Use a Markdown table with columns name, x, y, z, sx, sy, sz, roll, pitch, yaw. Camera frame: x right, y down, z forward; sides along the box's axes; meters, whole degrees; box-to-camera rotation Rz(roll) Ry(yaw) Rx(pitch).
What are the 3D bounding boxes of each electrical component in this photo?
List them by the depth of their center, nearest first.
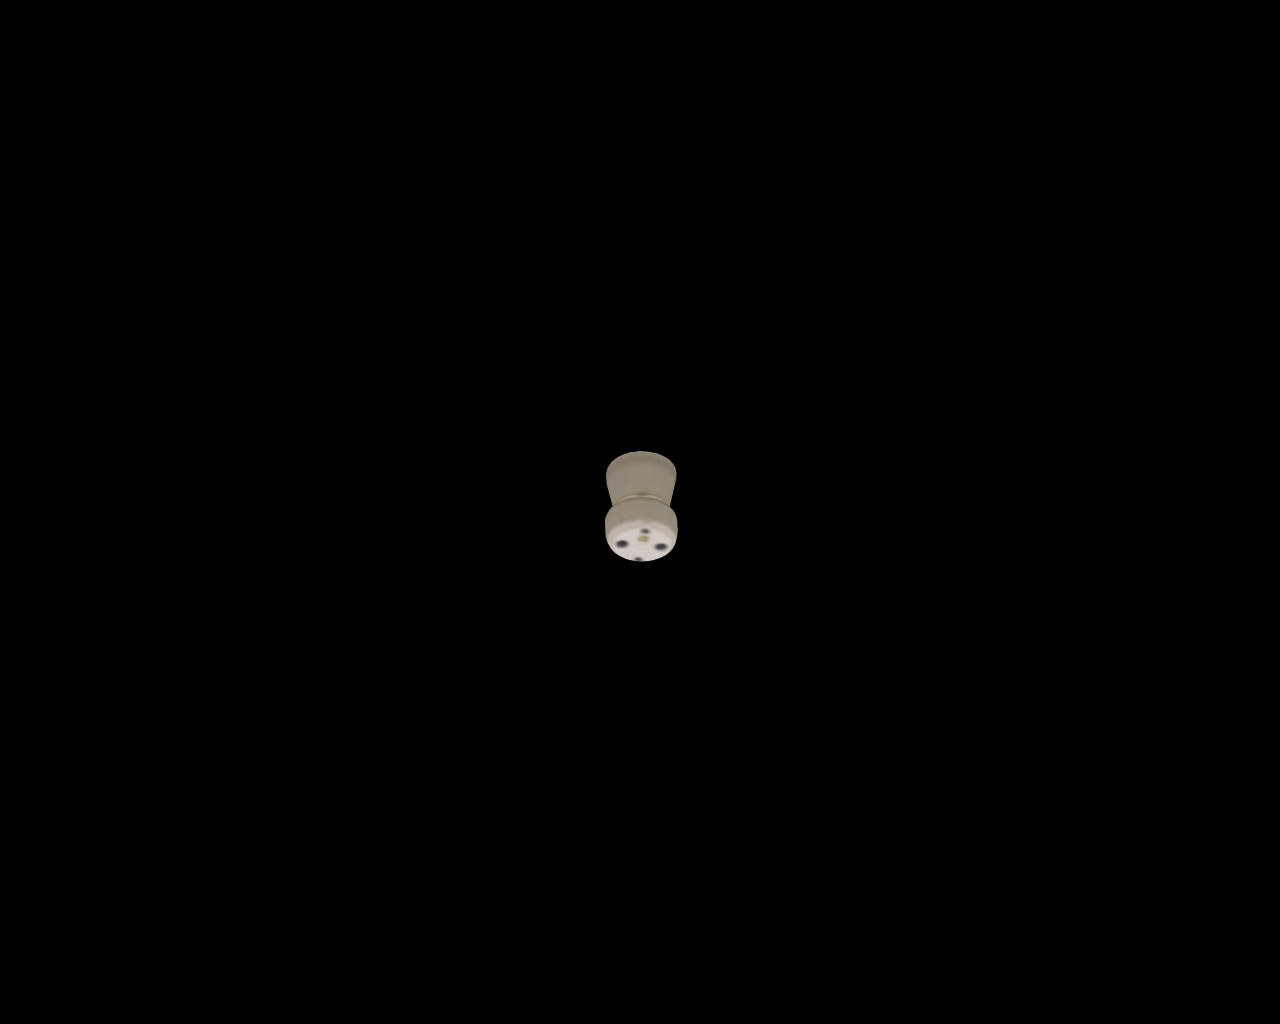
| name | x | y | z | sx | sy | sz | roll | pitch | yaw |
| --- | --- | --- | --- | --- | --- | --- | --- | --- | --- |
| electrical component | 0.001 | -0.003 | 0.650 | 0.045 | 0.055 | 0.044 | 0 | -35 | 0 |
